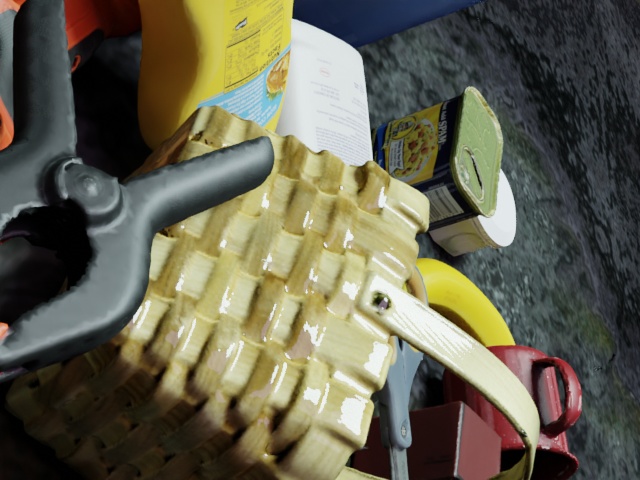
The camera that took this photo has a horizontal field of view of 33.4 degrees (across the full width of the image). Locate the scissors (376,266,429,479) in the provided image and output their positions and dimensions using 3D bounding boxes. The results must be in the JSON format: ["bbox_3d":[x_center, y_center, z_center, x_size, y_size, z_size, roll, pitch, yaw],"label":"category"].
[{"bbox_3d":[0.051,0.099,0.626,0.096,0.016,0.202,-23,103,-59],"label":"scissors"}]

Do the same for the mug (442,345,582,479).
[{"bbox_3d":[0.137,0.122,0.751,0.093,0.117,0.081,17,53,-27],"label":"mug"}]

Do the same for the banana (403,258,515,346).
[{"bbox_3d":[0.103,0.062,0.801,0.197,0.037,0.069,34,64,-43],"label":"banana"}]

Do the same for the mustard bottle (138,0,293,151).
[{"bbox_3d":[-0.052,-0.092,0.546,0.096,0.058,0.192,-44,152,-41],"label":"mustard bottle"}]

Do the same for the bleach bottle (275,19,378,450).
[{"bbox_3d":[-0.004,0.001,0.642,0.102,0.068,0.251,12,67,-52],"label":"bleach bottle"}]

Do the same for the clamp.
[{"bbox_3d":[-0.082,-0.011,0.400,0.120,0.039,0.171,23,53,-13],"label":"clamp"}]

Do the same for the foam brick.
[{"bbox_3d":[0.066,0.140,0.664,0.051,0.078,0.053,44,43,-38],"label":"foam brick"}]

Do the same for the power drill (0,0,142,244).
[{"bbox_3d":[-0.145,-0.116,0.460,0.187,0.057,0.184,-62,145,-47],"label":"power drill"}]

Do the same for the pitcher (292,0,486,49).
[{"bbox_3d":[0.081,-0.223,0.710,0.144,0.243,0.149,-12,84,-58],"label":"pitcher"}]

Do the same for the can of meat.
[{"bbox_3d":[0.080,-0.052,0.775,0.057,0.084,0.102,48,39,-34],"label":"can of meat"}]
